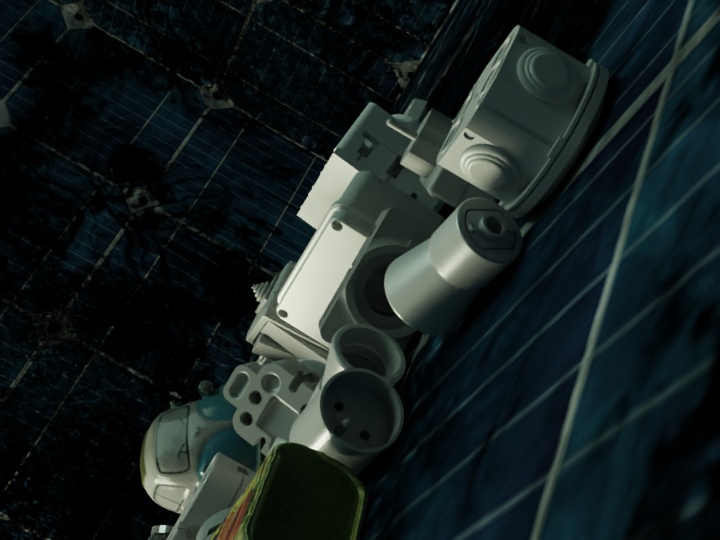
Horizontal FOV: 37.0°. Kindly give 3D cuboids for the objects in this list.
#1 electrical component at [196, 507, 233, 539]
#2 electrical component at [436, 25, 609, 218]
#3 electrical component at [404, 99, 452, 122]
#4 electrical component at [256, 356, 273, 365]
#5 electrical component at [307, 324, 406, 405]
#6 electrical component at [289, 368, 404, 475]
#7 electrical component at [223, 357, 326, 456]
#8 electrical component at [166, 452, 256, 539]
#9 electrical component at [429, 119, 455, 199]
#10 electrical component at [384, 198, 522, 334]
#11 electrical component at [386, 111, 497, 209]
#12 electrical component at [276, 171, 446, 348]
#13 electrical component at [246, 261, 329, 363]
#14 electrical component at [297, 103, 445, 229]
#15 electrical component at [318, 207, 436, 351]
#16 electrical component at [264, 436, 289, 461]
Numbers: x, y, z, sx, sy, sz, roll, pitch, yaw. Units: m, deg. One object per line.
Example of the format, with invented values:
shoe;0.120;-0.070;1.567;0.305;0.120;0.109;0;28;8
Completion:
electrical component;-0.065;0.163;0.579;0.055;0.055;0.047;-59;8;16
electrical component;0.076;-0.069;0.500;0.080;0.051;0.080;-60;5;8
electrical component;0.058;-0.109;0.915;0.078;0.057;0.058;-59;5;15
electrical component;-0.070;0.093;1.049;0.108;0.056;0.108;-55;7;50
electrical component;-0.006;0.068;0.613;0.065;0.044;0.044;-63;2;37
electrical component;-0.013;0.086;0.549;0.043;0.043;0.081;-63;6;-35
electrical component;-0.041;0.088;0.689;0.058;0.078;0.057;-59;-17;14
electrical component;-0.101;0.189;0.773;0.095;0.059;0.053;-60;5;3
electrical component;0.066;-0.075;0.754;0.061;0.035;0.035;-59;4;37
electrical component;0.045;-0.004;0.500;0.065;0.044;0.044;-48;12;48
electrical component;0.049;-0.071;0.647;0.047;0.076;0.083;-60;5;8
electrical component;0.000;0.000;0.735;0.113;0.078;0.057;-56;3;42
electrical component;-0.046;0.043;0.851;0.061;0.096;0.061;-65;7;-29
electrical component;0.015;-0.064;0.864;0.061;0.089;0.150;-55;3;-20
electrical component;0.017;0.011;0.650;0.089;0.050;0.056;-60;4;1
electrical component;-0.045;0.134;0.627;0.078;0.040;0.040;-62;5;-12
